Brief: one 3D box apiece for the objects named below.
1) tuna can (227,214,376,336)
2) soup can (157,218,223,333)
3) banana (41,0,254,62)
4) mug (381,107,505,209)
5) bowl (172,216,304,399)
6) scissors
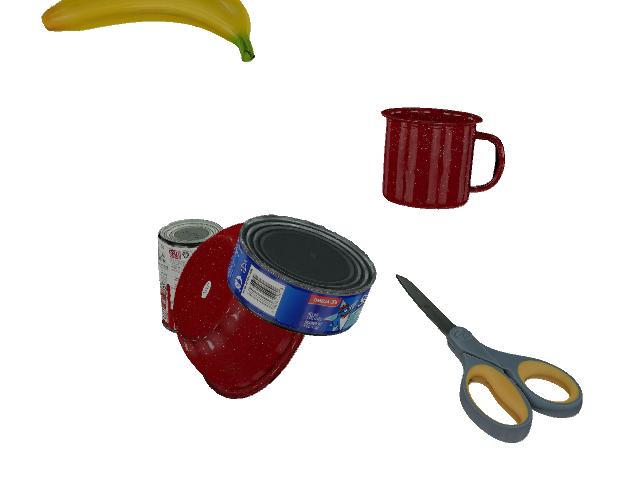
[{"bbox_3d":[-0.012,0.021,0.640,0.086,0.034,0.086,17,25,-8],"label":"tuna can"},{"bbox_3d":[-0.131,0.037,1.094,0.068,0.102,0.068,0,23,0],"label":"soup can"},{"bbox_3d":[-0.140,-0.197,0.915,0.198,0.069,0.037,10,-42,15],"label":"banana"},{"bbox_3d":[0.112,-0.075,0.986,0.117,0.081,0.093,7,15,13],"label":"mug"},{"bbox_3d":[-0.074,0.047,0.885,0.055,0.162,0.162,23,-14,-36],"label":"bowl"},{"bbox_3d":[0.126,0.079,0.800,0.096,0.016,0.202,-1,31,-11],"label":"scissors"}]
